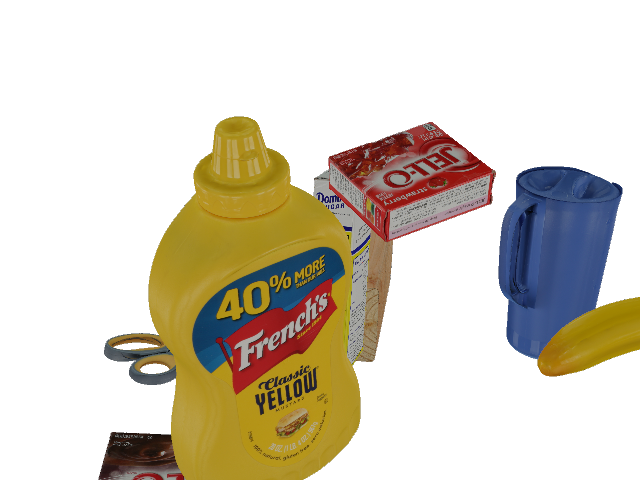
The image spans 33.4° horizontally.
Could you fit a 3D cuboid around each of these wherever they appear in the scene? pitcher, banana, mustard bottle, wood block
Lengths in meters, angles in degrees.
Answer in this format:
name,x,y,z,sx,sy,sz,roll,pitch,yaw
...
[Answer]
name,x,y,z,sx,sy,sz,roll,pitch,yaw
pitcher,0.302,0.034,1.396,0.149,0.243,0.145,5,23,6
banana,0.249,0.066,0.766,0.197,0.037,0.069,-1,33,-2
mustard bottle,-0.030,0.031,0.492,0.096,0.192,0.058,-21,38,-23
wood block,0.031,0.050,1.235,0.091,0.090,0.206,4,23,7

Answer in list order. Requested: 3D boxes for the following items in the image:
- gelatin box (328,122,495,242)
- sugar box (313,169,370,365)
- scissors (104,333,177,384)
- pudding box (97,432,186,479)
name,x,y,z,sx,sy,sz,roll,pitch,yaw
gelatin box,0.061,-0.042,0.718,0.089,0.030,0.073,-20,42,-22
sugar box,0.017,0.025,0.968,0.048,0.176,0.093,4,11,12
scissors,-0.131,0.124,1.159,0.201,0.016,0.096,1,27,-20
pudding box,-0.099,0.177,0.746,0.113,0.039,0.090,1,27,0
